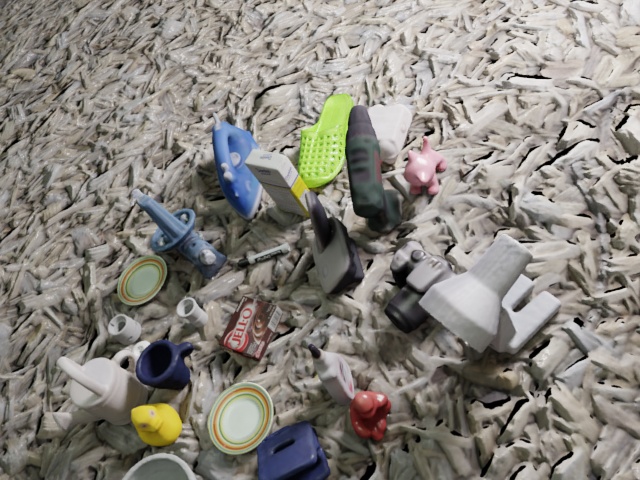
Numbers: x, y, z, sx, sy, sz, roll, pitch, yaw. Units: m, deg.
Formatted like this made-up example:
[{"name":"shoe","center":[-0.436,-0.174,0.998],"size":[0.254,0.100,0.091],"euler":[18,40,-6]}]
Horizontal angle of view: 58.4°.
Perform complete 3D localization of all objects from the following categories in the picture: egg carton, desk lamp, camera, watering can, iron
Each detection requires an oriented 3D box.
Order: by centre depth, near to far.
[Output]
[{"name":"desk lamp","center":[0.269,0.096,0.903],"size":[0.203,0.214,0.117],"euler":[-42,51,-8]},{"name":"camera","center":[0.169,0.087,1.025],"size":[0.137,0.101,0.142],"euler":[-43,51,-9]},{"name":"watering can","center":[-0.425,0.283,1.084],"size":[0.100,0.195,0.173],"euler":[4,59,26]},{"name":"egg carton","center":[0.144,-0.239,1.283],"size":[0.107,0.070,0.150],"euler":[5,60,26]},{"name":"iron","center":[-0.207,-0.179,1.345],"size":[0.118,0.142,0.258],"euler":[-22,51,8]}]

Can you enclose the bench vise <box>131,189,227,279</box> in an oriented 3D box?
[{"name":"bench vise","center":[-0.298,-0.025,1.227],"size":[0.206,0.220,0.121],"euler":[12,63,30]}]

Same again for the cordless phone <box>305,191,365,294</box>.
[{"name":"cordless phone","center":[0.010,0.004,1.096],"size":[0.094,0.185,0.147],"euler":[-24,51,6]}]

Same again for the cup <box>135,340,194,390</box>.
[{"name":"cup","center":[-0.283,0.246,1.113],"size":[0.118,0.095,0.091],"euler":[-32,51,0]}]

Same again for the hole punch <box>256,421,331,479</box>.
[{"name":"hole punch","center":[-0.053,0.355,0.940],"size":[0.108,0.091,0.101],"euler":[-29,51,3]}]

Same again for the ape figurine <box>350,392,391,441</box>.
[{"name":"ape figurine","center":[0.077,0.278,0.937],"size":[0.078,0.092,0.076],"euler":[-37,51,-4]}]

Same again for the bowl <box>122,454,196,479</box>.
[{"name":"bowl","center":[-0.267,0.457,0.973],"size":[0.167,0.075,0.167],"euler":[-11,54,16]}]

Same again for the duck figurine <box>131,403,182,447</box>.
[{"name":"duck figurine","center":[-0.320,0.337,1.072],"size":[0.104,0.086,0.077],"euler":[16,65,31]}]

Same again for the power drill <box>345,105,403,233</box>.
[{"name":"power drill","center":[0.101,-0.121,1.129],"size":[0.075,0.209,0.229],"euler":[-12,53,16]}]

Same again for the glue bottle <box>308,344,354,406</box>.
[{"name":"glue bottle","center":[0.015,0.214,0.956],"size":[0.037,0.174,0.078],"euler":[-21,52,9]}]

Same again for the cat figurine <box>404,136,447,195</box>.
[{"name":"cat figurine","center":[0.208,-0.151,1.163],"size":[0.067,0.118,0.128],"euler":[5,59,26]}]
